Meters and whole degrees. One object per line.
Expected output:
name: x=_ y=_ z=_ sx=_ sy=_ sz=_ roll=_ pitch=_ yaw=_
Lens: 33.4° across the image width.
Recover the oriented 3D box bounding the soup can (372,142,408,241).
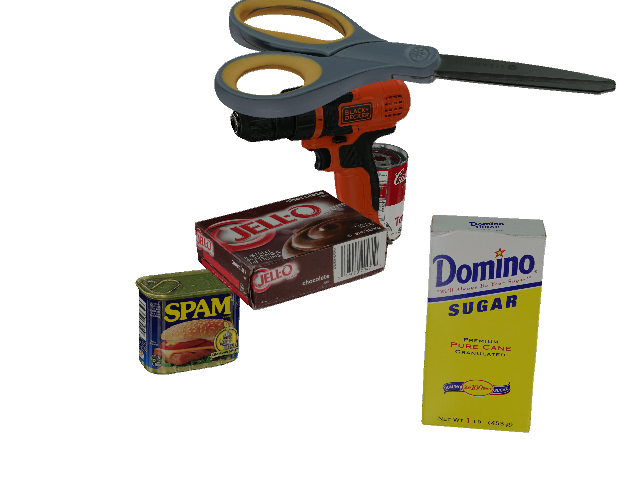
soup can: x=0.065 y=-0.055 z=1.256 sx=0.068 sy=0.102 sz=0.068 roll=2 pitch=28 yaw=-1

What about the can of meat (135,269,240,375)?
can of meat: x=-0.128 y=0.079 z=1.044 sx=0.101 sy=0.084 sz=0.058 roll=-6 pitch=20 yaw=-27

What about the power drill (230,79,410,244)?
power drill: x=0.002 y=-0.065 z=1.055 sx=0.184 sy=0.188 sz=0.057 roll=-11 pitch=29 yaw=-21

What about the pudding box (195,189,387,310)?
pudding box: x=-0.022 y=0.004 z=0.770 sx=0.113 sy=0.039 sz=0.090 roll=-14 pitch=29 yaw=-28

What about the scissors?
scissors: x=0.034 y=-0.079 z=0.531 sx=0.202 sy=0.096 sz=0.016 roll=21 pitch=-37 yaw=21

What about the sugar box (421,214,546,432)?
sugar box: x=0.133 y=0.069 z=0.883 sx=0.093 sy=0.176 sz=0.048 roll=2 pitch=21 yaw=7
